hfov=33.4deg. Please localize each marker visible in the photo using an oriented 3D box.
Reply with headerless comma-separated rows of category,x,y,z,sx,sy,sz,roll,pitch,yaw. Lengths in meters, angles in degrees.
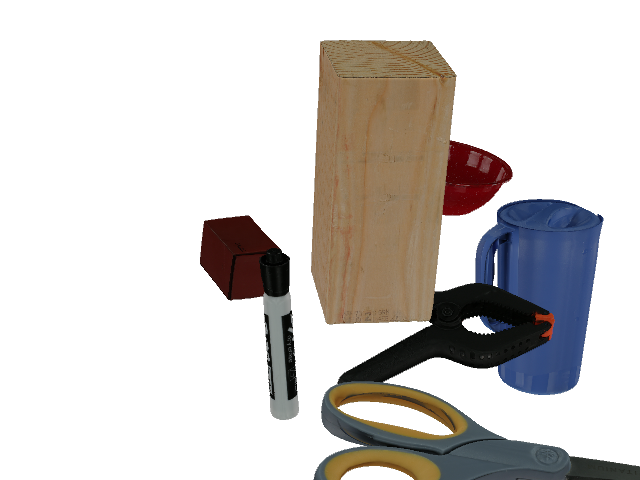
marker,-0.026,0.060,0.674,0.020,0.121,0.020,-2,28,1

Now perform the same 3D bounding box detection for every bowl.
bowl,0.143,-0.072,1.267,0.162,0.055,0.162,8,24,-4

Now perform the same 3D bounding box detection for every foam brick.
foam brick,-0.081,0.016,1.058,0.052,0.051,0.078,-6,30,-27

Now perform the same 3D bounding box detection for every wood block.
wood block,0.045,-0.045,0.843,0.090,0.206,0.091,-1,27,-8

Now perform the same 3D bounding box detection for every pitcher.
pitcher,0.283,0.076,1.395,0.149,0.243,0.144,6,20,16

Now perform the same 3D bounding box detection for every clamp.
clamp,0.115,0.087,1.018,0.210,0.164,0.036,6,-42,9

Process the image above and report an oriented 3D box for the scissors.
scissors,0.085,0.107,0.462,0.202,0.016,0.096,15,32,23
